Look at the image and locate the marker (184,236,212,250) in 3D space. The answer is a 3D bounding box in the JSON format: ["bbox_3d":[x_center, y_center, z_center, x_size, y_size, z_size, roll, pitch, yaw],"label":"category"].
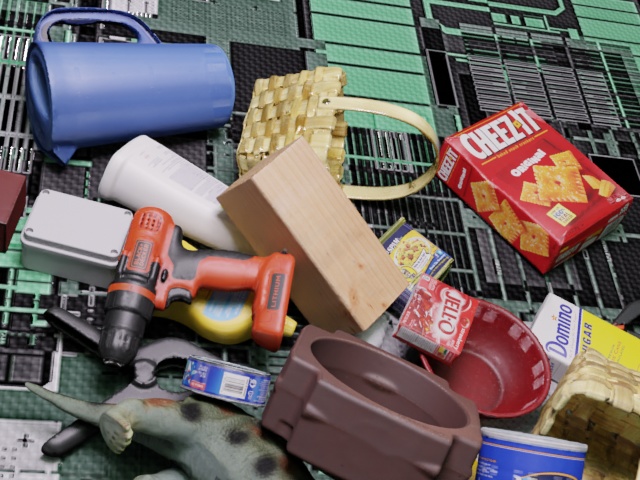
[{"bbox_3d":[-0.126,0.020,1.245,0.121,0.020,0.020,28,49,7],"label":"marker"}]

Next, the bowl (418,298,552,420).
[{"bbox_3d":[0.176,0.144,1.202,0.162,0.055,0.162,12,46,-13],"label":"bowl"}]

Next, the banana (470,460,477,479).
[{"bbox_3d":[0.181,0.270,1.115,0.069,0.037,0.198,-16,57,-26],"label":"banana"}]

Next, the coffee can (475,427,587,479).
[{"bbox_3d":[0.197,0.259,1.027,0.102,0.103,0.140,10,83,-9],"label":"coffee can"}]

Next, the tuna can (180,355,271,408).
[{"bbox_3d":[-0.092,0.139,1.051,0.086,0.086,0.034,14,85,-5],"label":"tuna can"}]

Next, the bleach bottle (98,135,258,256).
[{"bbox_3d":[-0.126,-0.028,1.245,0.251,0.068,0.102,30,28,3],"label":"bleach bottle"}]

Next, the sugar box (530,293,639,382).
[{"bbox_3d":[0.330,0.142,1.262,0.176,0.048,0.093,29,49,7],"label":"sugar box"}]

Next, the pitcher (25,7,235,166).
[{"bbox_3d":[-0.235,-0.193,1.314,0.242,0.149,0.145,-8,43,-27],"label":"pitcher"}]

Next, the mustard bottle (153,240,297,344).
[{"bbox_3d":[-0.117,0.064,1.184,0.191,0.058,0.096,22,50,2],"label":"mustard bottle"}]

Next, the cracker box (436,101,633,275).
[{"bbox_3d":[0.281,-0.075,1.413,0.163,0.072,0.214,-27,62,-34],"label":"cracker box"}]

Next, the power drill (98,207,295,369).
[{"bbox_3d":[-0.127,0.062,1.115,0.187,0.057,0.184,12,62,-4],"label":"power drill"}]

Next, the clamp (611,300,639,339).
[{"bbox_3d":[0.433,0.101,1.332,0.171,0.039,0.120,5,50,-13],"label":"clamp"}]

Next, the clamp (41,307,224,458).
[{"bbox_3d":[-0.189,0.153,1.101,0.209,0.036,0.164,8,56,-12],"label":"clamp"}]

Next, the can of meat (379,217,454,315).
[{"bbox_3d":[0.100,0.034,1.277,0.084,0.057,0.102,38,51,12],"label":"can of meat"}]

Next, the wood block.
[{"bbox_3d":[-0.007,0.001,1.186,0.090,0.091,0.206,-42,100,-34],"label":"wood block"}]

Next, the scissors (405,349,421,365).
[{"bbox_3d":[0.072,0.148,1.196,0.096,0.016,0.201,25,48,-1],"label":"scissors"}]

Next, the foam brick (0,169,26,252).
[{"bbox_3d":[-0.365,-0.035,1.196,0.051,0.053,0.078,13,48,-5],"label":"foam brick"}]

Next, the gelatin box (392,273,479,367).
[{"bbox_3d":[0.129,0.086,1.173,0.073,0.030,0.089,28,45,3],"label":"gelatin box"}]
